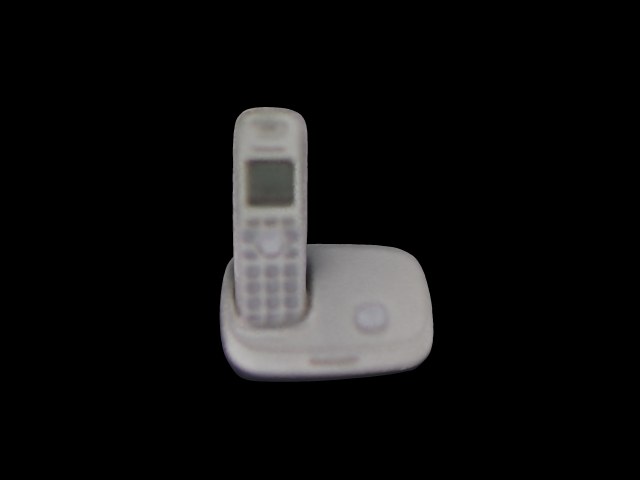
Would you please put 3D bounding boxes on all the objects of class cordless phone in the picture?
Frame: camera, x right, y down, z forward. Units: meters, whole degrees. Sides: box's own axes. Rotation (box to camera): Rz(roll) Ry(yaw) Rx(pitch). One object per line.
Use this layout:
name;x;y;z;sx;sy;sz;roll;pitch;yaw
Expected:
cordless phone;0.004;0.001;0.400;0.147;0.185;0.094;-1;9;-7
